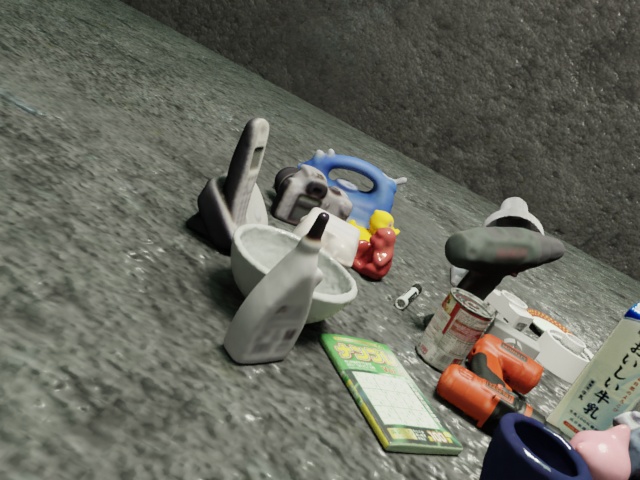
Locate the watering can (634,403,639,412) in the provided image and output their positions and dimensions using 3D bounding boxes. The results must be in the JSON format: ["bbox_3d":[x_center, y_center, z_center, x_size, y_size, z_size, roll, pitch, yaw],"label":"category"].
[{"bbox_3d":[0.484,0.217,0.839,0.173,0.194,0.100,19,20,-26],"label":"watering can"}]

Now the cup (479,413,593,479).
[{"bbox_3d":[0.198,0.234,0.532,0.117,0.095,0.092,36,19,23],"label":"cup"}]

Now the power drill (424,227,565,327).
[{"bbox_3d":[0.263,0.068,0.897,0.230,0.208,0.075,14,23,-38],"label":"power drill"}]

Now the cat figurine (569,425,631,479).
[{"bbox_3d":[0.302,0.251,0.601,0.128,0.117,0.067,27,18,-3],"label":"cat figurine"}]

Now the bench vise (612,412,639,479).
[{"bbox_3d":[0.423,0.251,0.612,0.206,0.219,0.122,37,20,26],"label":"bench vise"}]

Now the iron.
[{"bbox_3d":[0.048,-0.115,1.188,0.259,0.141,0.118,24,18,-12],"label":"iron"}]

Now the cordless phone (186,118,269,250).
[{"bbox_3d":[-0.100,-0.086,0.819,0.094,0.185,0.148,29,18,4],"label":"cordless phone"}]

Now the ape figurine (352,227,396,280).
[{"bbox_3d":[0.097,0.018,0.977,0.076,0.092,0.077,23,19,-17],"label":"ape figurine"}]

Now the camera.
[{"bbox_3d":[-0.022,-0.091,1.085,0.144,0.101,0.136,18,21,-29],"label":"camera"}]

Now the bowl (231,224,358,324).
[{"bbox_3d":[-0.043,0.053,0.705,0.167,0.074,0.167,25,18,-9],"label":"bowl"}]

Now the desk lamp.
[{"bbox_3d":[0.357,0.018,1.162,0.118,0.213,0.203,29,18,3],"label":"desk lamp"}]

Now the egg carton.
[{"bbox_3d":[0.008,0.003,0.924,0.107,0.069,0.150,28,18,-1],"label":"egg carton"}]

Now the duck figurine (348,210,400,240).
[{"bbox_3d":[0.101,-0.018,1.092,0.104,0.086,0.077,26,18,-6],"label":"duck figurine"}]

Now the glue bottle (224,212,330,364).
[{"bbox_3d":[-0.032,0.047,0.577,0.078,0.173,0.037,8,27,-47],"label":"glue bottle"}]
